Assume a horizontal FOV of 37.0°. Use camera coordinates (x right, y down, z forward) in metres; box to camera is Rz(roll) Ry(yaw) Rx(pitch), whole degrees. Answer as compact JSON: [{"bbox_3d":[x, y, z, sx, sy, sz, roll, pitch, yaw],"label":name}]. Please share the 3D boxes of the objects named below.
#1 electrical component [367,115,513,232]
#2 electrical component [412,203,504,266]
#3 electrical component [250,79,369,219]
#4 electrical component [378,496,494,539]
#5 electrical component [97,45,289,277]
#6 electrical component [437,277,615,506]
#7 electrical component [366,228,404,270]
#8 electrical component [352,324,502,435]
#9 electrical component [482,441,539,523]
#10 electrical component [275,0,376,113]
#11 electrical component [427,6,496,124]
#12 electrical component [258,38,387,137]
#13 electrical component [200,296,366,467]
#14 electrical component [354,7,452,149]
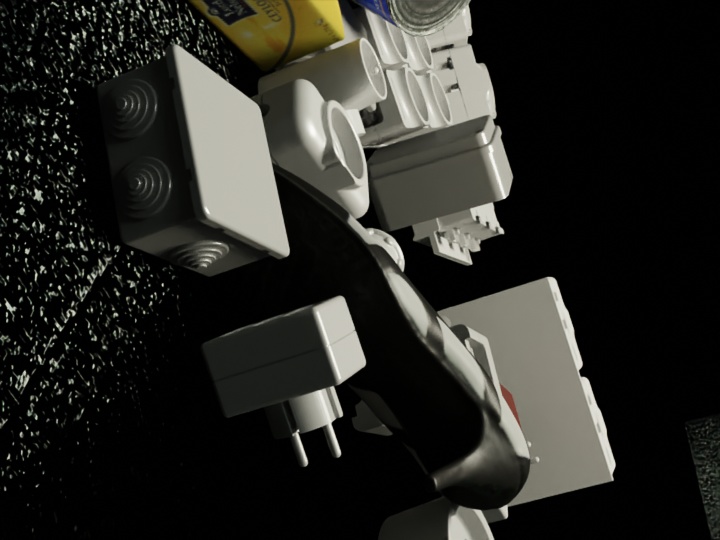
[{"bbox_3d":[0.065,-0.082,0.898,0.078,0.113,0.057,-60,133,-67],"label":"electrical component"},{"bbox_3d":[0.092,-0.051,1.030,0.121,0.063,0.078,14,59,-70],"label":"electrical component"},{"bbox_3d":[-0.034,-0.070,0.678,0.095,0.059,0.053,53,25,-45],"label":"electrical component"},{"bbox_3d":[0.046,0.194,0.652,0.108,0.060,0.108,-18,90,-72],"label":"electrical component"},{"bbox_3d":[-0.082,-0.049,0.530,0.100,0.048,0.099,29,46,-65],"label":"electrical component"},{"bbox_3d":[0.155,0.110,0.987,0.060,0.105,0.186,-5,77,-72],"label":"electrical component"},{"bbox_3d":[0.000,0.000,0.738,0.048,0.048,0.062,69,24,-7],"label":"electrical component"},{"bbox_3d":[0.042,0.075,0.711,0.056,0.089,0.050,29,46,-65],"label":"electrical component"},{"bbox_3d":[0.099,0.149,0.830,0.047,0.076,0.083,-86,152,-50],"label":"electrical component"},{"bbox_3d":[-0.031,-0.167,0.800,0.099,0.048,0.099,49,28,-50],"label":"electrical component"},{"bbox_3d":[0.094,-0.220,1.156,0.105,0.060,0.186,82,-6,-76],"label":"electrical component"},{"bbox_3d":[-0.020,-0.106,0.727,0.043,0.077,0.079,-21,93,-72],"label":"electrical component"},{"bbox_3d":[-0.032,0.061,0.543,0.047,0.066,0.076,-22,93,-72],"label":"electrical component"},{"bbox_3d":[0.026,-0.168,0.953,0.186,0.060,0.105,-26,97,-72],"label":"electrical component"}]
